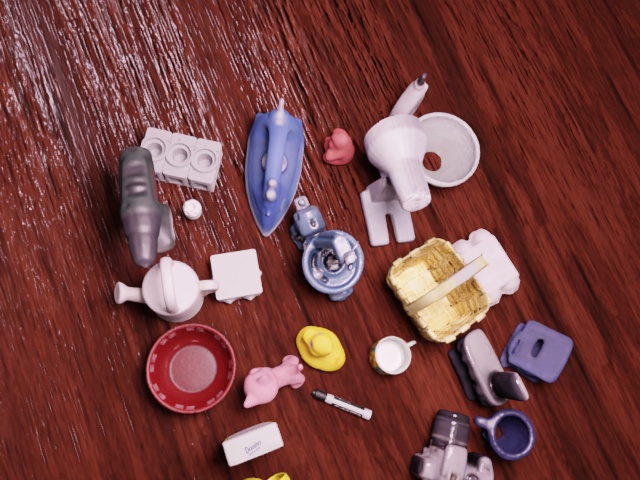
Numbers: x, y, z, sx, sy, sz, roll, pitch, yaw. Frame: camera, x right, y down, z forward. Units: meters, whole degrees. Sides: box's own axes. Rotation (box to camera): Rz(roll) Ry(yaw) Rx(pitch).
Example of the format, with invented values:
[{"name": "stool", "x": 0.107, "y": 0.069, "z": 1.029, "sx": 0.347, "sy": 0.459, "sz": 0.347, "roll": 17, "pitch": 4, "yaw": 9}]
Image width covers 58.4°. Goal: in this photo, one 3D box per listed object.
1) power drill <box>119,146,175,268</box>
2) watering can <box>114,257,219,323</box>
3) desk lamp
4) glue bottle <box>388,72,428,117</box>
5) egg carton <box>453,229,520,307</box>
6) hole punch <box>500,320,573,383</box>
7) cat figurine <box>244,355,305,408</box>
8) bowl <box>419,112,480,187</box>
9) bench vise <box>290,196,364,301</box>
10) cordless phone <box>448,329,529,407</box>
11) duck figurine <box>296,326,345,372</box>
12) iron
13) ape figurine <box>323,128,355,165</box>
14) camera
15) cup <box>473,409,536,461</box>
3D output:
[{"name": "power drill", "x": -0.315, "y": -0.043, "z": 1.043, "sx": 0.076, "sy": 0.208, "sz": 0.229, "roll": -10, "pitch": 77, "yaw": -10}, {"name": "watering can", "x": -0.272, "y": 0.091, "z": 1.023, "sx": 0.173, "sy": 0.194, "sz": 0.101, "roll": -27, "pitch": 81, "yaw": -14}, {"name": "desk lamp", "x": 0.153, "y": -0.113, "z": 1.126, "sx": 0.118, "sy": 0.213, "sz": 0.203, "roll": -9, "pitch": 77, "yaw": -10}, {"name": "glue bottle", "x": 0.195, "y": -0.303, "z": 1.201, "sx": 0.037, "sy": 0.173, "sz": 0.078, "roll": 42, "pitch": 74, "yaw": 4}, {"name": "egg carton", "x": 0.338, "y": 0.058, "z": 1.185, "sx": 0.107, "sy": 0.069, "sz": 0.150, "roll": -30, "pitch": 82, "yaw": -14}, {"name": "hole punch", "x": 0.431, "y": 0.224, "z": 1.145, "sx": 0.101, "sy": 0.091, "sz": 0.109, "roll": 33, "pitch": 74, "yaw": 1}, {"name": "cat figurine", "x": -0.087, "y": 0.257, "z": 1.048, "sx": 0.128, "sy": 0.117, "sz": 0.067, "roll": -22, "pitch": 80, "yaw": -13}, {"name": "bowl", "x": 0.252, "y": -0.184, "z": 1.231, "sx": 0.167, "sy": 0.074, "sz": 0.167, "roll": 2, "pitch": 76, "yaw": -8}, {"name": "bench vise", "x": 0.001, "y": 0.012, "z": 1.069, "sx": 0.207, "sy": 0.219, "sz": 0.121, "roll": 45, "pitch": 74, "yaw": 5}, {"name": "cordless phone", "x": 0.328, "y": 0.239, "z": 1.077, "sx": 0.094, "sy": 0.185, "sz": 0.147, "roll": -25, "pitch": 80, "yaw": -13}, {"name": "duck figurine", "x": 0.005, "y": 0.205, "z": 1.091, "sx": 0.104, "sy": 0.086, "sz": 0.077, "roll": 40, "pitch": 74, "yaw": 3}, {"name": "iron", "x": -0.091, "y": -0.146, "z": 1.137, "sx": 0.118, "sy": 0.141, "sz": 0.258, "roll": 6, "pitch": 75, "yaw": -6}, {"name": "ape figurine", "x": 0.039, "y": -0.198, "z": 1.195, "sx": 0.076, "sy": 0.092, "sz": 0.078, "roll": 40, "pitch": 74, "yaw": 3}, {"name": "camera", "x": 0.257, "y": 0.396, "z": 1.071, "sx": 0.143, "sy": 0.100, "sz": 0.137, "roll": 16, "pitch": 74, "yaw": -4}, {"name": "cup", "x": 0.336, "y": 0.364, "z": 1.094, "sx": 0.118, "sy": 0.095, "sz": 0.092, "roll": 22, "pitch": 74, "yaw": -2}]
